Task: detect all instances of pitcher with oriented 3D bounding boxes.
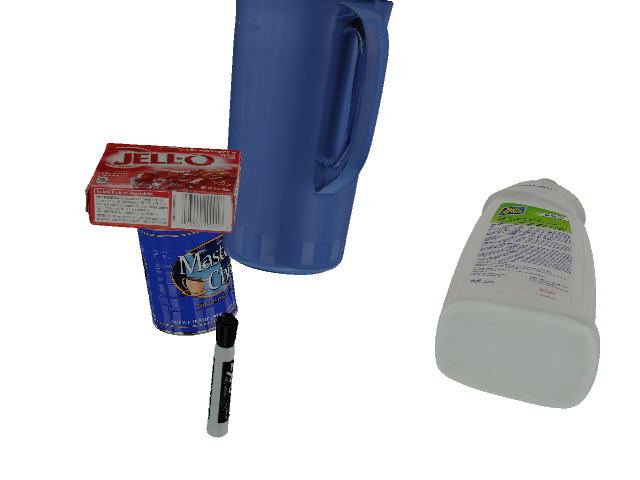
[{"bbox_3d":[-0.014,-0.096,0.909,0.145,0.243,0.149,10,14,11],"label":"pitcher"}]

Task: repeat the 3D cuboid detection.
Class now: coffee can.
[{"bbox_3d":[-0.154,0.024,1.236,0.103,0.140,0.103,-4,26,2],"label":"coffee can"}]

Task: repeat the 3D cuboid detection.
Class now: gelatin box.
[{"bbox_3d":[-0.096,-0.035,0.666,0.089,0.030,0.073,4,25,-2],"label":"gelatin box"}]

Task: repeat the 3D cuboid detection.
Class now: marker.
[{"bbox_3d":[-0.085,0.116,0.919,0.020,0.121,0.020,6,27,-3],"label":"marker"}]

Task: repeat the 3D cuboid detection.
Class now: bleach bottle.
[{"bbox_3d":[0.152,0.017,0.749,0.103,0.068,0.250,12,28,14],"label":"bleach bottle"}]
